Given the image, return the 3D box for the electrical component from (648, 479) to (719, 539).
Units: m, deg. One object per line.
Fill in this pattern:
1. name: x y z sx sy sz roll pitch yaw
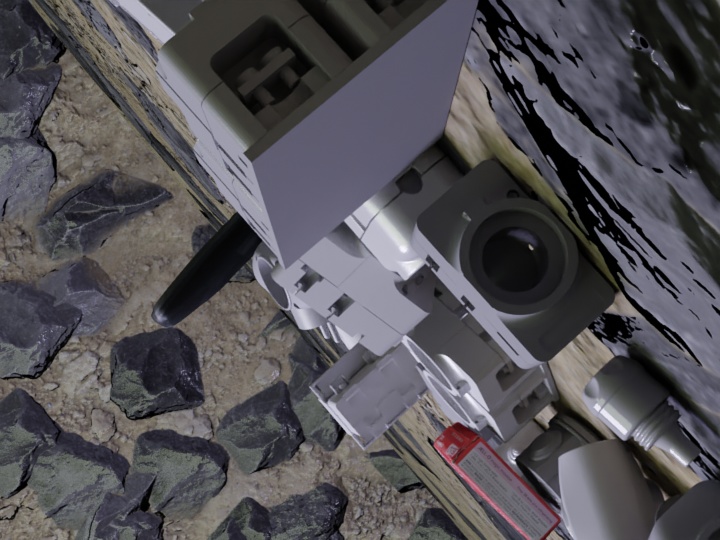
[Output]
1. electrical component: 0.200 0.160 0.563 0.095 0.054 0.059 46 172 24

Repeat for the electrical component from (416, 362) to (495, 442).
1. electrical component: 0.090 0.089 0.840 0.050 0.056 0.089 44 171 36

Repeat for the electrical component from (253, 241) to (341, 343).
1. electrical component: -0.034 0.015 0.744 0.077 0.044 0.079 13 130 64

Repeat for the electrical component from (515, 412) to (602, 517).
1. electrical component: 0.154 0.145 0.767 0.080 0.051 0.080 48 172 9

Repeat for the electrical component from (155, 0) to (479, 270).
1. electrical component: -0.017 -0.074 0.455 0.060 0.105 0.186 48 172 8

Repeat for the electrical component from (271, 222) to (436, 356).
1. electrical component: 0.000 0.000 0.669 0.089 0.056 0.050 37 -148 -15

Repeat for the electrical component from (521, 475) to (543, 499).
1. electrical component: 0.156 0.168 0.850 0.045 0.055 0.045 48 172 9

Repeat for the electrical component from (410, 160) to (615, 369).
1. electrical component: 0.071 -0.002 0.514 0.089 0.050 0.055 48 173 6

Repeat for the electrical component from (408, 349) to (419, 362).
1. electrical component: 0.063 0.060 0.897 0.081 0.043 0.043 52 172 -18

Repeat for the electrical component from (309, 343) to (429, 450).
1. electrical component: 0.027 0.097 0.989 0.078 0.121 0.063 50 168 -8

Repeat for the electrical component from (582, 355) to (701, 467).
1. electrical component: 0.143 0.073 0.537 0.061 0.035 0.035 44 171 20

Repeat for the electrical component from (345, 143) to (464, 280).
1. electrical component: 0.027 -0.034 0.596 0.059 0.054 0.095 49 172 2

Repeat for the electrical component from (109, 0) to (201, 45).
1. electrical component: -0.111 -0.174 0.696 0.096 0.061 0.062 42 173 -5

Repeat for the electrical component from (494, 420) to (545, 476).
1. electrical component: 0.147 0.176 0.915 0.061 0.062 0.096 44 171 33

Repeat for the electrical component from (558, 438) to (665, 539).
1. electrical component: 0.170 0.152 0.694 0.079 0.044 0.077 9 -122 -45

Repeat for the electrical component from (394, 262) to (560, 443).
1. electrical component: 0.049 0.031 0.769 0.186 0.060 0.105 44 171 36
